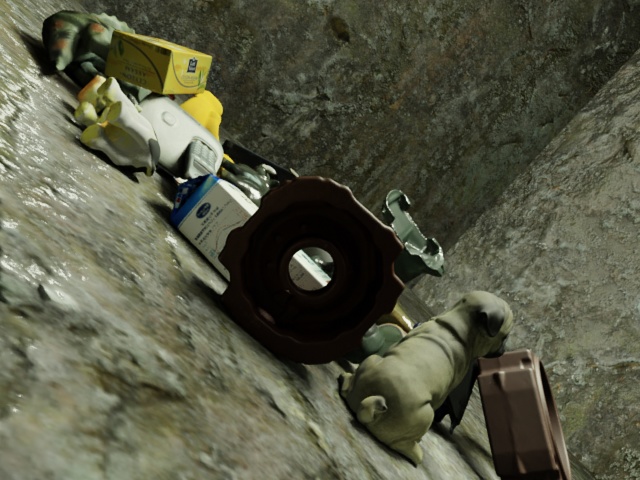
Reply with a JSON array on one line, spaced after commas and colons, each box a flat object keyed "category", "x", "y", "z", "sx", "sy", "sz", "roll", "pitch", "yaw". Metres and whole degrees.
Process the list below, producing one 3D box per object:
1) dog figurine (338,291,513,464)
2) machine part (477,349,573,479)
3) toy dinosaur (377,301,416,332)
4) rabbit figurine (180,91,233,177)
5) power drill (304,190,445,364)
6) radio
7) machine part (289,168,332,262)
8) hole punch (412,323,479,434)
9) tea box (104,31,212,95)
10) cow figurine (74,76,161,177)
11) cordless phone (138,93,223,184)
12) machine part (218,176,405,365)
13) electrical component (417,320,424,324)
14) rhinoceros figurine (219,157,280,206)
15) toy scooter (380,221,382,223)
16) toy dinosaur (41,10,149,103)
[{"category": "dog figurine", "x": 0.125, "y": 0.126, "z": 0.583, "sx": 0.121, "sy": 0.190, "sz": 0.172, "roll": 43, "pitch": 7, "yaw": 10}, {"category": "machine part", "x": 0.305, "y": 0.271, "z": 0.794, "sx": 0.200, "sy": 0.087, "sz": 0.201, "roll": 35, "pitch": 43, "yaw": -56}, {"category": "toy dinosaur", "x": 0.060, "y": 0.082, "z": 0.910, "sx": 0.472, "sy": 0.105, "sz": 0.198, "roll": 43, "pitch": 5, "yaw": 22}, {"category": "rabbit figurine", "x": -0.202, "y": -0.160, "z": 0.946, "sx": 0.173, "sy": 0.122, "sz": 0.162, "roll": 60, "pitch": 0, "yaw": -23}, {"category": "power drill", "x": 0.030, "y": 0.027, "z": 0.657, "sx": 0.232, "sy": 0.207, "sz": 0.086, "roll": 54, "pitch": 23, "yaw": 2}, {"category": "radio", "x": -0.105, "y": -0.107, "z": 1.067, "sx": 0.230, "sy": 0.073, "sz": 0.131, "roll": 28, "pitch": -9, "yaw": 23}, {"category": "machine part", "x": -0.002, "y": -0.002, "z": 0.804, "sx": 0.079, "sy": 0.079, "sz": 0.243, "roll": 33, "pitch": 32, "yaw": -61}, {"category": "hole punch", "x": 0.173, "y": 0.194, "z": 0.787, "sx": 0.092, "sy": 0.142, "sz": 0.115, "roll": 1, "pitch": -47, "yaw": 33}, {"category": "tea box", "x": -0.246, "y": -0.273, "z": 0.840, "sx": 0.098, "sy": 0.068, "sz": 0.169, "roll": 21, "pitch": 17, "yaw": 4}, {"category": "cow figurine", "x": -0.250, "y": -0.146, "z": 0.676, "sx": 0.098, "sy": 0.068, "sz": 0.168, "roll": 45, "pitch": 5, "yaw": -44}, {"category": "cordless phone", "x": -0.207, "y": -0.123, "z": 0.757, "sx": 0.146, "sy": 0.089, "sz": 0.184, "roll": 40, "pitch": 10, "yaw": -26}, {"category": "machine part", "x": -0.009, "y": 0.028, "z": 0.524, "sx": 0.179, "sy": 0.179, "sz": 0.056, "roll": 42, "pitch": 2, "yaw": -7}, {"category": "electrical component", "x": 0.164, "y": 0.180, "z": 1.002, "sx": 0.045, "sy": 0.078, "sz": 0.102, "roll": 43, "pitch": 15, "yaw": 10}, {"category": "rhinoceros figurine", "x": -0.118, "y": -0.086, "z": 0.881, "sx": 0.112, "sy": 0.073, "sz": 0.190, "roll": 16, "pitch": 19, "yaw": -7}, {"category": "toy scooter", "x": 0.066, "y": -0.012, "z": 0.982, "sx": 0.184, "sy": 0.075, "sz": 0.135, "roll": 35, "pitch": -14, "yaw": 16}, {"category": "toy dinosaur", "x": -0.385, "y": -0.322, "z": 0.901, "sx": 0.192, "sy": 0.131, "sz": 0.405, "roll": 30, "pitch": 10, "yaw": 1}]
